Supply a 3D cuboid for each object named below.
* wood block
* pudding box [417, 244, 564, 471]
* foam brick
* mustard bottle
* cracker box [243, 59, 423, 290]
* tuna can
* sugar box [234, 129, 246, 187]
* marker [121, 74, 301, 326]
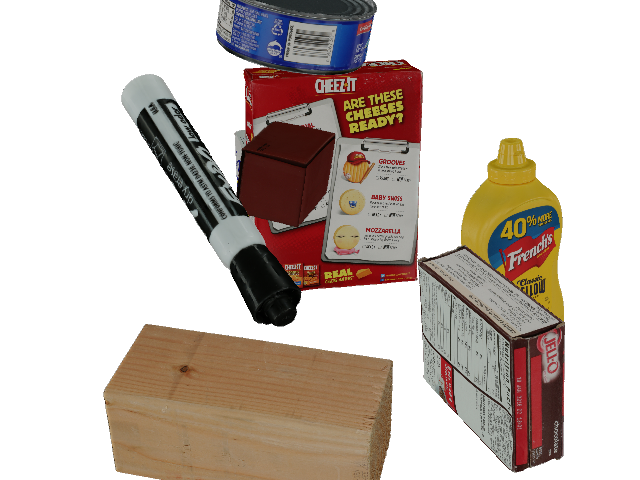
[{"bbox_3d":[-0.053,0.138,0.839,0.206,0.090,0.090,7,35,13],"label":"wood block"},{"bbox_3d":[0.098,0.066,0.624,0.039,0.090,0.114,-15,27,-20],"label":"pudding box"},{"bbox_3d":[-0.026,-0.052,0.812,0.053,0.051,0.078,14,26,13],"label":"foam brick"},{"bbox_3d":[0.168,0.004,0.935,0.096,0.192,0.058,-15,23,-24],"label":"mustard bottle"},{"bbox_3d":[0.011,-0.062,1.038,0.164,0.214,0.072,-5,21,-10],"label":"cracker box"},{"bbox_3d":[-0.014,-0.120,0.587,0.086,0.034,0.086,9,25,-4],"label":"tuna can"},{"bbox_3d":[-0.078,-0.042,1.325,0.048,0.176,0.093,-9,24,-11],"label":"sugar box"},{"bbox_3d":[-0.041,-0.016,0.390,0.020,0.121,0.020,-24,-33,-17],"label":"marker"}]
